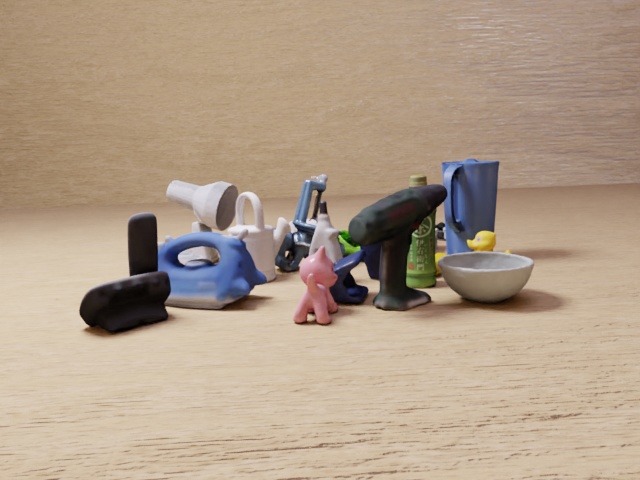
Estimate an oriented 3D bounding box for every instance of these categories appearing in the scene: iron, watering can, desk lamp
[{"bbox_3d":[-0.238,0.048,1.091,0.257,0.141,0.119,0,10,16],"label":"iron"},{"bbox_3d":[-0.146,-0.009,1.255,0.100,0.194,0.173,4,11,32],"label":"watering can"},{"bbox_3d":[-0.307,-0.045,1.450,0.202,0.213,0.118,1,10,18],"label":"desk lamp"}]

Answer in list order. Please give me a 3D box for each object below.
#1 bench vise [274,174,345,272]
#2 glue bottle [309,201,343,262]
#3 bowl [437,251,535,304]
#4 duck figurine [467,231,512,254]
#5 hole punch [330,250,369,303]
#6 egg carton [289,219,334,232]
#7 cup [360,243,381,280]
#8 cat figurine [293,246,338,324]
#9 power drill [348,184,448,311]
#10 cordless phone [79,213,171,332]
[{"bbox_3d":[-0.036,-0.041,1.343,0.208,0.220,0.121,-10,12,-40],"label":"bench vise"},{"bbox_3d":[0.011,0.004,1.201,0.077,0.173,0.037,4,12,35],"label":"glue bottle"},{"bbox_3d":[0.297,0.071,1.032,0.167,0.075,0.167,-2,9,1],"label":"bowl"},{"bbox_3d":[0.374,0.023,1.274,0.104,0.086,0.078,0,10,14],"label":"duck figurine"},{"bbox_3d":[0.036,0.066,1.071,0.101,0.091,0.109,0,10,12],"label":"hole punch"},{"bbox_3d":[-0.030,-0.023,1.698,0.107,0.069,0.149,-10,12,-40],"label":"egg carton"},{"bbox_3d":[0.142,0.035,1.224,0.117,0.095,0.092,0,10,13],"label":"cup"},{"bbox_3d":[-0.006,0.070,0.974,0.067,0.118,0.128,-1,9,9],"label":"cat figurine"},{"bbox_3d":[0.148,0.011,1.020,0.230,0.208,0.075,-10,12,-40],"label":"power drill"},{"bbox_3d":[-0.328,0.050,0.962,0.093,0.185,0.148,6,12,39],"label":"cordless phone"}]
